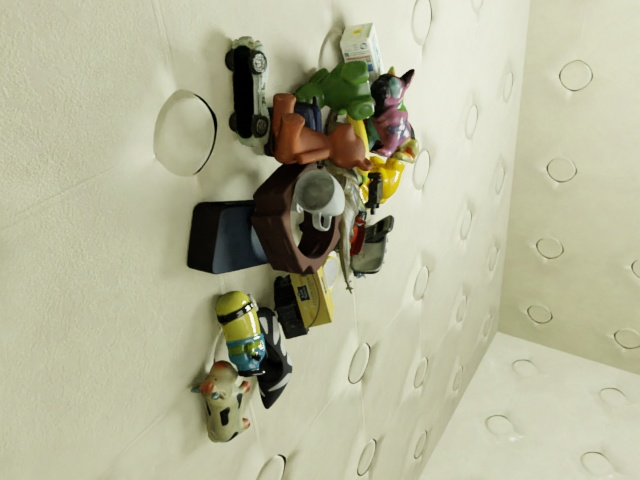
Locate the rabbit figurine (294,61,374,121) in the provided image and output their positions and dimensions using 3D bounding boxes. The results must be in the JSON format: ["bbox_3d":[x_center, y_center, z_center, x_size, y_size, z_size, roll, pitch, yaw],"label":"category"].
[{"bbox_3d":[0.019,-0.330,1.180,0.159,0.170,0.121,-102,179,-59],"label":"rabbit figurine"}]

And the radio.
[{"bbox_3d":[-0.158,-0.013,1.084,0.229,0.073,0.131,-12,111,-58],"label":"radio"}]

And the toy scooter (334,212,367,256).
[{"bbox_3d":[0.077,-0.010,1.470,0.184,0.075,0.135,-22,123,-59],"label":"toy scooter"}]

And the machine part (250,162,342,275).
[{"bbox_3d":[-0.045,-0.046,1.099,0.201,0.087,0.200,-53,133,-42],"label":"machine part"}]

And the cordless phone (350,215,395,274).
[{"bbox_3d":[0.160,0.014,1.497,0.184,0.089,0.146,139,-34,-64],"label":"cordless phone"}]

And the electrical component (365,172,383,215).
[{"bbox_3d":[0.135,-0.122,1.380,0.078,0.045,0.102,-44,137,-60],"label":"electrical component"}]

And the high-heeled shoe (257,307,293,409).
[{"bbox_3d":[-0.131,0.278,1.240,0.145,0.086,0.248,10,85,-64],"label":"high-heeled shoe"}]

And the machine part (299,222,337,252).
[{"bbox_3d":[-0.003,-0.004,1.338,0.138,0.084,0.039,50,28,-47],"label":"machine part"}]

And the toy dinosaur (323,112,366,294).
[{"bbox_3d":[0.050,-0.112,1.294,0.198,0.105,0.471,26,64,-63],"label":"toy dinosaur"}]

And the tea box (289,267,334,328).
[{"bbox_3d":[-0.021,0.103,1.230,0.098,0.068,0.169,-81,157,-76],"label":"tea box"}]

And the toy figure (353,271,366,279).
[{"bbox_3d":[0.140,0.052,1.611,0.154,0.064,0.058,-55,-178,-23],"label":"toy figure"}]

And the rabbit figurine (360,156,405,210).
[{"bbox_3d":[0.124,-0.169,1.467,0.173,0.122,0.162,17,98,-45],"label":"rabbit figurine"}]

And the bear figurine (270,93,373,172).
[{"bbox_3d":[0.008,-0.196,1.026,0.120,0.196,0.131,-105,-161,-46],"label":"bear figurine"}]

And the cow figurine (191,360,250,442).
[{"bbox_3d":[-0.210,0.344,1.146,0.127,0.086,0.194,-31,129,-58],"label":"cow figurine"}]

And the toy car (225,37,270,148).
[{"bbox_3d":[-0.132,-0.275,1.009,0.056,0.074,0.201,-26,125,-48],"label":"toy car"}]

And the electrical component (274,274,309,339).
[{"bbox_3d":[-0.066,0.165,1.271,0.115,0.058,0.134,-93,168,-55],"label":"electrical component"}]

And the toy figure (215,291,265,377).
[{"bbox_3d":[-0.162,0.193,1.111,0.089,0.082,0.180,-2,82,-67],"label":"toy figure"}]

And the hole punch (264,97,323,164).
[{"bbox_3d":[-0.058,-0.227,1.121,0.092,0.116,0.142,-25,123,-43],"label":"hole punch"}]

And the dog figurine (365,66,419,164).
[{"bbox_3d":[0.187,-0.308,1.319,0.191,0.109,0.219,4,108,-39],"label":"dog figurine"}]

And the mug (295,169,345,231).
[{"bbox_3d":[0.010,-0.071,1.031,0.107,0.081,0.109,22,61,-65],"label":"mug"}]
